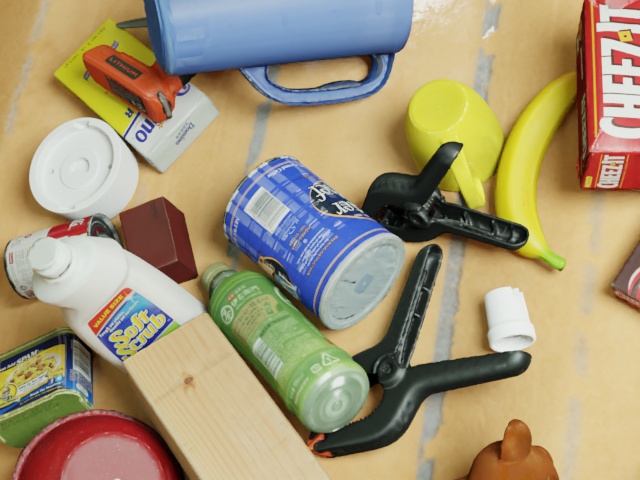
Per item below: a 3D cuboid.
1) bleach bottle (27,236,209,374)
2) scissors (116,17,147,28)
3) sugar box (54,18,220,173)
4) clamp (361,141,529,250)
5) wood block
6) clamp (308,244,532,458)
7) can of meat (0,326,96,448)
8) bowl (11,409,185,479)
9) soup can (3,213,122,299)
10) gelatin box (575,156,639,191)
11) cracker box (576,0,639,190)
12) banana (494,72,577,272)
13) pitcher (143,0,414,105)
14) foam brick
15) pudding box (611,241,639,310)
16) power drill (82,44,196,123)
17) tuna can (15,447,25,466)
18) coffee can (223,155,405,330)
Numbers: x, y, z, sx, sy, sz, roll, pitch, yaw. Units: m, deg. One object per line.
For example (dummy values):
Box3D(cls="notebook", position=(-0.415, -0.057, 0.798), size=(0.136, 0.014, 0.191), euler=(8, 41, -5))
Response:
Box3D(cls="bleach bottle", position=(-0.182, 0.060, 0.941), size=(0.102, 0.250, 0.068), euler=(-33, 61, 5))
Box3D(cls="scissors", position=(-0.115, -0.227, 1.150), size=(0.202, 0.016, 0.096), euler=(-19, 69, 2))
Box3D(cls="sugar box", position=(-0.200, -0.159, 1.154), size=(0.176, 0.048, 0.093), euler=(39, 84, 31))
Box3D(cls="clamp", position=(0.093, -0.039, 0.950), size=(0.172, 0.120, 0.039), euler=(0, 41, 43))
Box3D(cls="wood block", position=(-0.077, 0.177, 0.932), size=(0.090, 0.090, 0.206), euler=(-31, 60, -16))
Box3D(cls="clamp", position=(0.075, 0.120, 0.923), size=(0.210, 0.036, 0.165), euler=(-49, 42, 4))
Box3D(cls="can of meat", position=(-0.268, 0.145, 1.035), size=(0.102, 0.057, 0.084), euler=(-25, 41, 10))
Box3D(cls="bowl", position=(-0.187, 0.220, 0.938), size=(0.162, 0.055, 0.162), euler=(10, 62, -20))
Box3D(cls="soup can", position=(-0.262, 0.018, 1.094), size=(0.102, 0.068, 0.068), euler=(-15, 64, 15))
Box3D(cls="gelatin box", position=(0.277, -0.090, 0.953), size=(0.073, 0.030, 0.089), euler=(15, 72, 26))
Box3D(cls="cracker box", position=(0.328, -0.126, 0.895), size=(0.214, 0.072, 0.164), euler=(2, 63, 8))
Box3D(cls="banana", position=(0.196, -0.065, 0.972), size=(0.070, 0.037, 0.198), euler=(6, 72, 10))
Box3D(cls="pitcher", position=(-0.040, -0.218, 1.024), size=(0.242, 0.145, 0.149), euler=(-12, 64, -14))
Box3D(cls="foam brick", position=(-0.161, 0.005, 1.070), size=(0.053, 0.051, 0.078), euler=(-21, 63, 11))
Box3D(cls="pudding box", position=(0.312, 0.019, 0.890), size=(0.090, 0.039, 0.113), euler=(31, 82, 29))
Box3D(cls="power drill", position=(-0.157, -0.227, 1.110), size=(0.185, 0.057, 0.187), euler=(35, 75, 20))
Box3D(cls="tuna can", position=(-0.247, 0.225, 0.993), size=(0.034, 0.086, 0.086), euler=(-7, 67, 20))
Box3D(cls="coffee can", position=(-0.006, 0.001, 0.983), size=(0.140, 0.102, 0.103), euler=(39, 86, 29))
